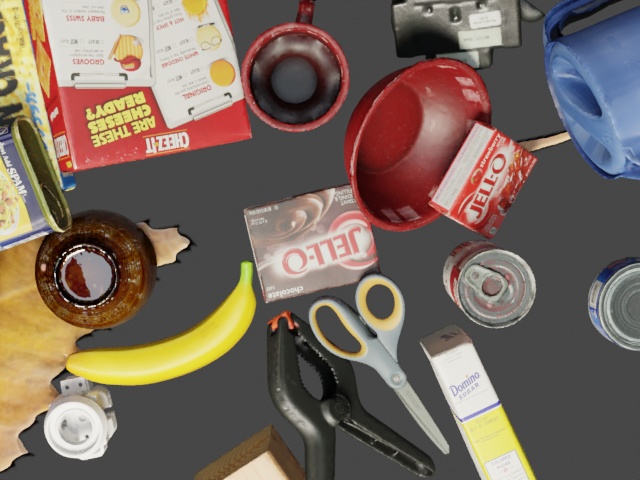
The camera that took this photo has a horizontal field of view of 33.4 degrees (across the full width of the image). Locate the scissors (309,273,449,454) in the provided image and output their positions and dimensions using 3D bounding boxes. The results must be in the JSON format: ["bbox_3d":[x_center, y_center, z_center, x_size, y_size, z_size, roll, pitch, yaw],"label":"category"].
[{"bbox_3d":[0.078,0.109,0.989,0.201,0.016,0.096,40,98,-15],"label":"scissors"}]

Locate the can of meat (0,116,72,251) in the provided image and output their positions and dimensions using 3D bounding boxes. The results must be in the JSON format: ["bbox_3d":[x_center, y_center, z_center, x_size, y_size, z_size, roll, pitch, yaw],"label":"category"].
[{"bbox_3d":[-0.270,-0.042,0.901,0.084,0.057,0.102,-19,99,4],"label":"can of meat"}]

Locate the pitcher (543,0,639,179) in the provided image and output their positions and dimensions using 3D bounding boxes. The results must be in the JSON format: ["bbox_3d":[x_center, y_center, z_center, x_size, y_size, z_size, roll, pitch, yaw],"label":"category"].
[{"bbox_3d":[0.325,-0.170,0.938,0.243,0.145,0.149,-26,107,-2],"label":"pitcher"}]

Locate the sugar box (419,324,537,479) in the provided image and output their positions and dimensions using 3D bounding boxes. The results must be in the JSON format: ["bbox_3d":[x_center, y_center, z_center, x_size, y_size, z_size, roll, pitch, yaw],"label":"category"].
[{"bbox_3d":[0.150,0.168,0.976,0.048,0.093,0.176,-23,96,0],"label":"sugar box"}]

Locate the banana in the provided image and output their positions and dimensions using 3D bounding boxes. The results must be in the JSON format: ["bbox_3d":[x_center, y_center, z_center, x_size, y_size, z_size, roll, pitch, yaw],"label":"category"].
[{"bbox_3d":[-0.135,0.093,0.992,0.198,0.037,0.069,-29,91,-2],"label":"banana"}]

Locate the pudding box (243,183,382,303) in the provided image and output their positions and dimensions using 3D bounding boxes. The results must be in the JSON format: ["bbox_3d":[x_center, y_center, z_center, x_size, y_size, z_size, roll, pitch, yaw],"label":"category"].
[{"bbox_3d":[-0.007,0.001,0.985,0.113,0.039,0.090,-13,96,1],"label":"pudding box"}]

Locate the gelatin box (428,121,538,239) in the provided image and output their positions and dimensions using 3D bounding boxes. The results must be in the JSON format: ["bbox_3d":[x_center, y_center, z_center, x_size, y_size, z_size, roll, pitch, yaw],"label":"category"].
[{"bbox_3d":[0.149,-0.053,0.967,0.073,0.030,0.089,25,96,-44],"label":"gelatin box"}]

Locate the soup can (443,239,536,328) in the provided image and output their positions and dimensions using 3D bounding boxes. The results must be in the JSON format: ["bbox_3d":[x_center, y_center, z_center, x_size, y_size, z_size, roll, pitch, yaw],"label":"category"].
[{"bbox_3d":[0.149,0.037,0.958,0.068,0.102,0.068,0,95,-1],"label":"soup can"}]

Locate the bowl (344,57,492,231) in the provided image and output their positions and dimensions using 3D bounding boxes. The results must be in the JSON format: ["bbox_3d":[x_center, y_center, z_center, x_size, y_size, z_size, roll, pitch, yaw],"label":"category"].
[{"bbox_3d":[0.075,-0.091,0.946,0.161,0.055,0.162,-20,125,-31],"label":"bowl"}]

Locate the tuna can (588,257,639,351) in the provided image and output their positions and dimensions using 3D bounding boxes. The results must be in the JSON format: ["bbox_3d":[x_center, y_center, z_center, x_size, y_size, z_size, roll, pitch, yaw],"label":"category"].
[{"bbox_3d":[0.297,0.060,0.997,0.086,0.034,0.086,0,96,-1],"label":"tuna can"}]

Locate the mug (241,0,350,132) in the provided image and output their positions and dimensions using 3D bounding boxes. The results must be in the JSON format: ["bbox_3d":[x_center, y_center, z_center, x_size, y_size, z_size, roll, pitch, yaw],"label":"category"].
[{"bbox_3d":[-0.020,-0.155,0.948,0.093,0.081,0.117,6,96,-1],"label":"mug"}]

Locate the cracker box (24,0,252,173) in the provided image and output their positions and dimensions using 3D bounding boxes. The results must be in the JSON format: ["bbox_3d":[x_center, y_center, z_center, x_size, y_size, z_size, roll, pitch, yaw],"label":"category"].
[{"bbox_3d":[-0.163,-0.177,0.926,0.164,0.072,0.214,-13,96,-24],"label":"cracker box"}]

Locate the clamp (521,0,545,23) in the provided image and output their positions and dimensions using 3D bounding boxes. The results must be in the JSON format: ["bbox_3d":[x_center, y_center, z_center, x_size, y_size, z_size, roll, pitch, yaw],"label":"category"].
[{"bbox_3d":[0.131,-0.252,0.964,0.171,0.039,0.120,-4,101,6],"label":"clamp"}]

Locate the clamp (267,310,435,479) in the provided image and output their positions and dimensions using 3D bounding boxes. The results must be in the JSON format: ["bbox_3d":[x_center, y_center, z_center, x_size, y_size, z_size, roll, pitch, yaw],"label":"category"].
[{"bbox_3d":[0.017,0.160,0.980,0.164,0.036,0.210,-13,76,-43],"label":"clamp"}]

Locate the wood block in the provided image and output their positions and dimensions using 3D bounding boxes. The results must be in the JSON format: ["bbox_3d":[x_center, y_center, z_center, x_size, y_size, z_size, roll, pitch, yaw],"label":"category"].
[{"bbox_3d":[-0.025,0.288,0.987,0.091,0.090,0.206,-34,95,3],"label":"wood block"}]
